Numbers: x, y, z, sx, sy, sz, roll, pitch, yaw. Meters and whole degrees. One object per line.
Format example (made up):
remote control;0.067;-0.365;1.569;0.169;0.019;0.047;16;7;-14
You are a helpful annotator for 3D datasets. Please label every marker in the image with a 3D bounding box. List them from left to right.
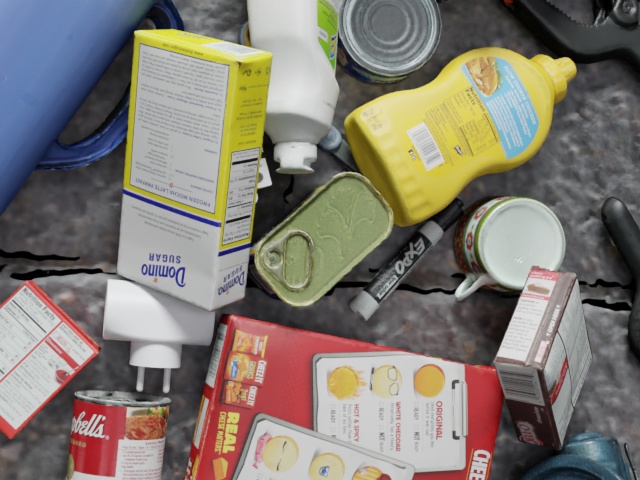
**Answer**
marker;0.069;0.013;0.827;0.020;0.020;0.121;44;80;-7

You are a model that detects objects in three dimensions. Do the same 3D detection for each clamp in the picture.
clamp;0.244;-0.173;0.861;0.209;0.036;0.164;2;84;-14
clamp;0.276;0.040;0.860;0.120;0.039;0.171;6;87;-11

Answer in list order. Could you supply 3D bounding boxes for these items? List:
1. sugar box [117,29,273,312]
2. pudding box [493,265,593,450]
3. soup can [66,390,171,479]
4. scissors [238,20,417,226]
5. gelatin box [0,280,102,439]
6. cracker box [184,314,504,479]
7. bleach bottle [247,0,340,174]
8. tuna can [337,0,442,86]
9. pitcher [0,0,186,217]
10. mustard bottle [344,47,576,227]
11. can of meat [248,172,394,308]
sugar box;-0.088;-0.049;0.733;0.048;0.093;0.176;-21;124;-52
pudding box;0.168;0.089;0.792;0.039;0.113;0.090;10;54;27
soup can;-0.143;0.160;0.751;0.068;0.068;0.102;6;87;-12
scissors;-0.014;-0.074;0.814;0.096;0.016;0.202;-32;94;-11
gelatin box;-0.213;0.084;0.759;0.073;0.030;0.089;46;81;-6
cracker box;0.014;0.154;0.784;0.213;0.072;0.164;13;86;-12
bleach bottle;-0.019;-0.174;0.758;0.068;0.102;0.251;-1;86;20
tuna can;0.050;-0.164;0.822;0.086;0.034;0.086;0;88;-12
pitcher;-0.210;-0.112;0.724;0.149;0.145;0.243;31;85;10
mustard bottle;0.119;-0.093;0.816;0.191;0.058;0.096;-29;93;-18
can of meat;-0.005;0.001;0.778;0.102;0.084;0.057;-42;97;-11
